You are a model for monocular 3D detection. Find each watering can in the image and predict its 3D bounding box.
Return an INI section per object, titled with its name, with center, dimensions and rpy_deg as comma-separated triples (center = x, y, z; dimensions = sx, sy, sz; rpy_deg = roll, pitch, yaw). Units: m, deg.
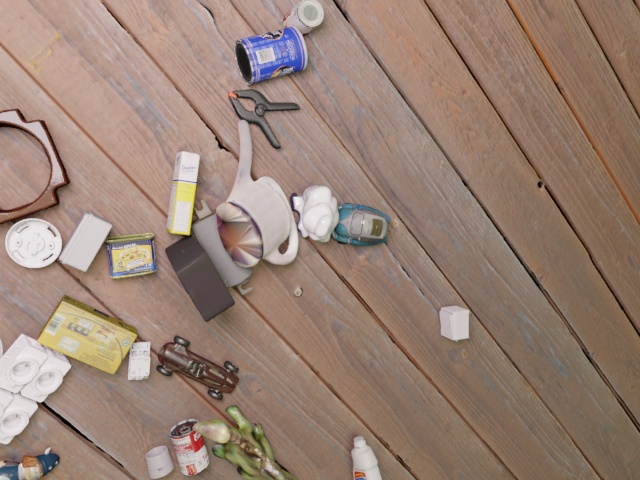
[watering can]
center = -0.154, -0.086, 1.162
dimensions = 0.228, 0.103, 0.344
rpy_deg = -44, 113, -54

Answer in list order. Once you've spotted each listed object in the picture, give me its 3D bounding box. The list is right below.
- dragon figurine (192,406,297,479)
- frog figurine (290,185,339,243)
[dragon figurine]
center = -0.126, 0.512, 1.159
dimensions = 0.406, 0.242, 0.123
rpy_deg = 44, 73, -17
[frog figurine]
center = 0.004, -0.062, 1.222
dimensions = 0.123, 0.160, 0.137
rpy_deg = 2, 93, -25
